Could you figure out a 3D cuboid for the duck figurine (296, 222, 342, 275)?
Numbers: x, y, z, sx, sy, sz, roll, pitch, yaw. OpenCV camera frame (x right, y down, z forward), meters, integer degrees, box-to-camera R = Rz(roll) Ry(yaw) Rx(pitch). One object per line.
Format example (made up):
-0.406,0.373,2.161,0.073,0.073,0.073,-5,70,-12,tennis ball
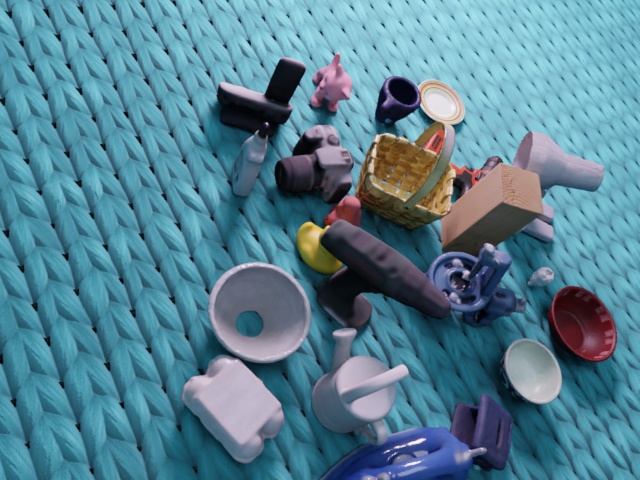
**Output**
0.009,0.004,1.030,0.078,0.086,0.104,-37,82,-33,duck figurine

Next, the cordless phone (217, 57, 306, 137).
-0.110,-0.290,1.071,0.148,0.184,0.094,11,60,-18,cordless phone

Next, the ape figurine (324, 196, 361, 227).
0.049,-0.051,1.072,0.078,0.092,0.076,-16,71,-29,ape figurine

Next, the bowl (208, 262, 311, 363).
-0.103,0.125,0.925,0.168,0.074,0.167,10,61,-18,bowl

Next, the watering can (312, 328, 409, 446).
0.060,0.222,0.873,0.173,0.193,0.101,48,56,6,watering can

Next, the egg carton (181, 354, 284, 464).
-0.127,0.248,0.853,0.150,0.069,0.107,45,56,4,egg carton

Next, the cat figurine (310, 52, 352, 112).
0.031,-0.332,1.194,0.067,0.117,0.128,12,60,-17,cat figurine

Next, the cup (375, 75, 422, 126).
0.152,-0.286,1.237,0.091,0.094,0.118,44,56,3,cup

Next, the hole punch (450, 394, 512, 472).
0.286,0.328,0.978,0.101,0.091,0.109,26,57,-9,hole punch

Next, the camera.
-0.016,-0.147,1.088,0.137,0.100,0.143,-9,68,-27,camera

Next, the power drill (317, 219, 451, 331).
0.084,0.075,0.951,0.229,0.208,0.076,41,56,1,power drill

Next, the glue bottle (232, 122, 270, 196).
-0.117,-0.149,1.002,0.037,0.173,0.078,8,61,-19,glue bottle

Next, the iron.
0.122,0.353,0.864,0.259,0.141,0.118,-6,67,-26,iron

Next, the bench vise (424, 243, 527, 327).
0.295,0.070,1.039,0.208,0.219,0.121,4,63,-21,bench vise

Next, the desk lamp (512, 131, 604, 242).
0.475,-0.117,1.218,0.203,0.213,0.118,23,57,-11,desk lamp
